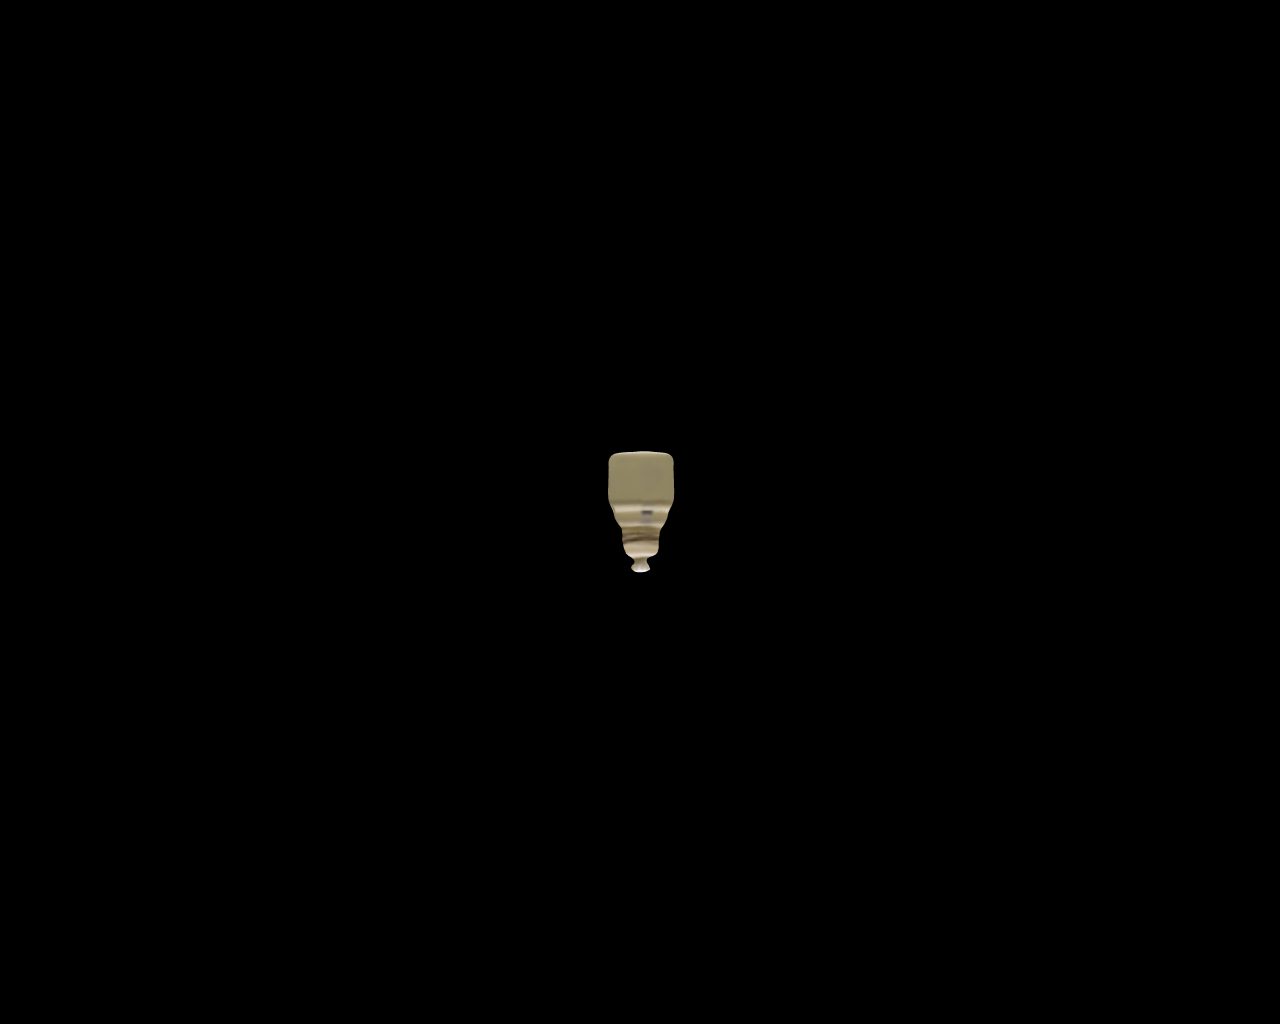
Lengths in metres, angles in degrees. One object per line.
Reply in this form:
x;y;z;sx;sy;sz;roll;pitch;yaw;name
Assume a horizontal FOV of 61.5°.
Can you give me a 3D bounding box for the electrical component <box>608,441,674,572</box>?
0.001;-0.003;0.650;0.040;0.078;0.040;0;-2;0;electrical component
